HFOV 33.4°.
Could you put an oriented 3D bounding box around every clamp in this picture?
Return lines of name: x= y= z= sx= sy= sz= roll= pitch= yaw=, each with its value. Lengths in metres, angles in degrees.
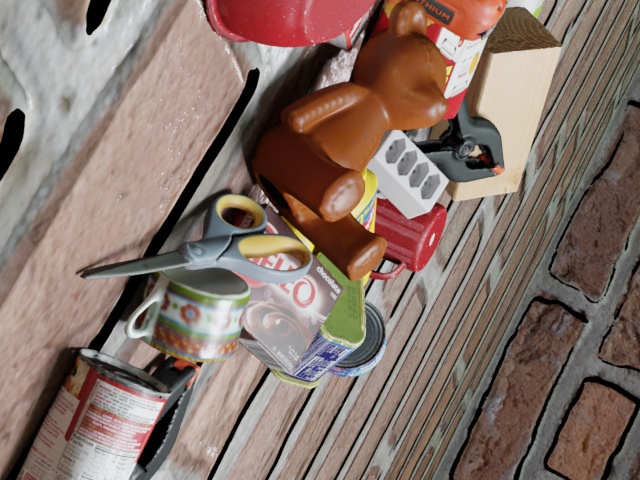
clamp: x=0.140 y=-0.102 z=1.169 sx=0.120 sy=0.039 sz=0.171 roll=-41 pitch=136 yaw=12
clamp: x=-0.155 y=0.187 z=0.824 sx=0.210 sy=0.036 sz=0.164 roll=-58 pitch=162 yaw=-21

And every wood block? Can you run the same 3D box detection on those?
wood block: x=0.196 y=-0.157 z=1.243 sx=0.090 sy=0.090 sz=0.206 roll=-10 pitch=135 yaw=-20

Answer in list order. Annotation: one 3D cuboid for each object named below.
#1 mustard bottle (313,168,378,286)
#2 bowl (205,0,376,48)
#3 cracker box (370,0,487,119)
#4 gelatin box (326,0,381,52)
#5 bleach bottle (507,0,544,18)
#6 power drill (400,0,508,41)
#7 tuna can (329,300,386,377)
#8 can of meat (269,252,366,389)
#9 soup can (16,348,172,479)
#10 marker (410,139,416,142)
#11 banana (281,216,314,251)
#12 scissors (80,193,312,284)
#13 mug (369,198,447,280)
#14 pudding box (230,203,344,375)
mustard bottle: x=0.020 y=-0.018 z=1.022 sx=0.096 sy=0.058 sz=0.192 roll=-52 pitch=158 yaw=-32
bowl: x=0.003 y=-0.180 z=0.687 sx=0.162 sy=0.055 sz=0.162 roll=-43 pitch=162 yaw=-18
cracker box: x=0.116 y=-0.224 z=1.002 sx=0.164 sy=0.072 sz=0.214 roll=-16 pitch=129 yaw=-66
gelatin box: x=0.024 y=-0.200 z=0.832 sx=0.073 sy=0.030 sz=0.089 roll=-61 pitch=165 yaw=-14
bleach bottle: x=0.244 y=-0.300 z=1.291 sx=0.102 sy=0.068 sz=0.251 roll=-46 pitch=157 yaw=-44
power drill: x=0.107 y=-0.250 z=0.820 sx=0.057 sy=0.184 sz=0.188 roll=-55 pitch=177 yaw=-26
tuna can: x=0.030 y=0.107 z=1.174 sx=0.086 sy=0.086 sz=0.034 roll=-59 pitch=163 yaw=-19
can of meat: x=-0.003 y=0.070 z=0.973 sx=0.084 sy=0.057 sz=0.102 roll=-45 pitch=-144 yaw=43
soup can: x=-0.151 y=0.132 z=0.709 sx=0.102 sy=0.068 sz=0.068 roll=-64 pitch=163 yaw=-2
marker: x=0.091 y=-0.060 z=1.236 sx=0.020 sy=0.020 sz=0.121 roll=-40 pitch=151 yaw=-53
banana: x=-0.016 y=0.000 z=0.941 sx=0.037 sy=0.070 sz=0.198 roll=18 pitch=95 yaw=-30
scissors: x=-0.092 y=-0.002 z=0.757 sx=0.201 sy=0.096 sz=0.016 roll=5 pitch=130 yaw=-40
mug: x=0.083 y=-0.006 z=1.181 sx=0.117 sy=0.081 sz=0.093 roll=-57 pitch=161 yaw=-24
pudding box: x=-0.042 y=0.039 z=0.860 sx=0.113 sy=0.039 sz=0.090 roll=50 pitch=61 yaw=-32
